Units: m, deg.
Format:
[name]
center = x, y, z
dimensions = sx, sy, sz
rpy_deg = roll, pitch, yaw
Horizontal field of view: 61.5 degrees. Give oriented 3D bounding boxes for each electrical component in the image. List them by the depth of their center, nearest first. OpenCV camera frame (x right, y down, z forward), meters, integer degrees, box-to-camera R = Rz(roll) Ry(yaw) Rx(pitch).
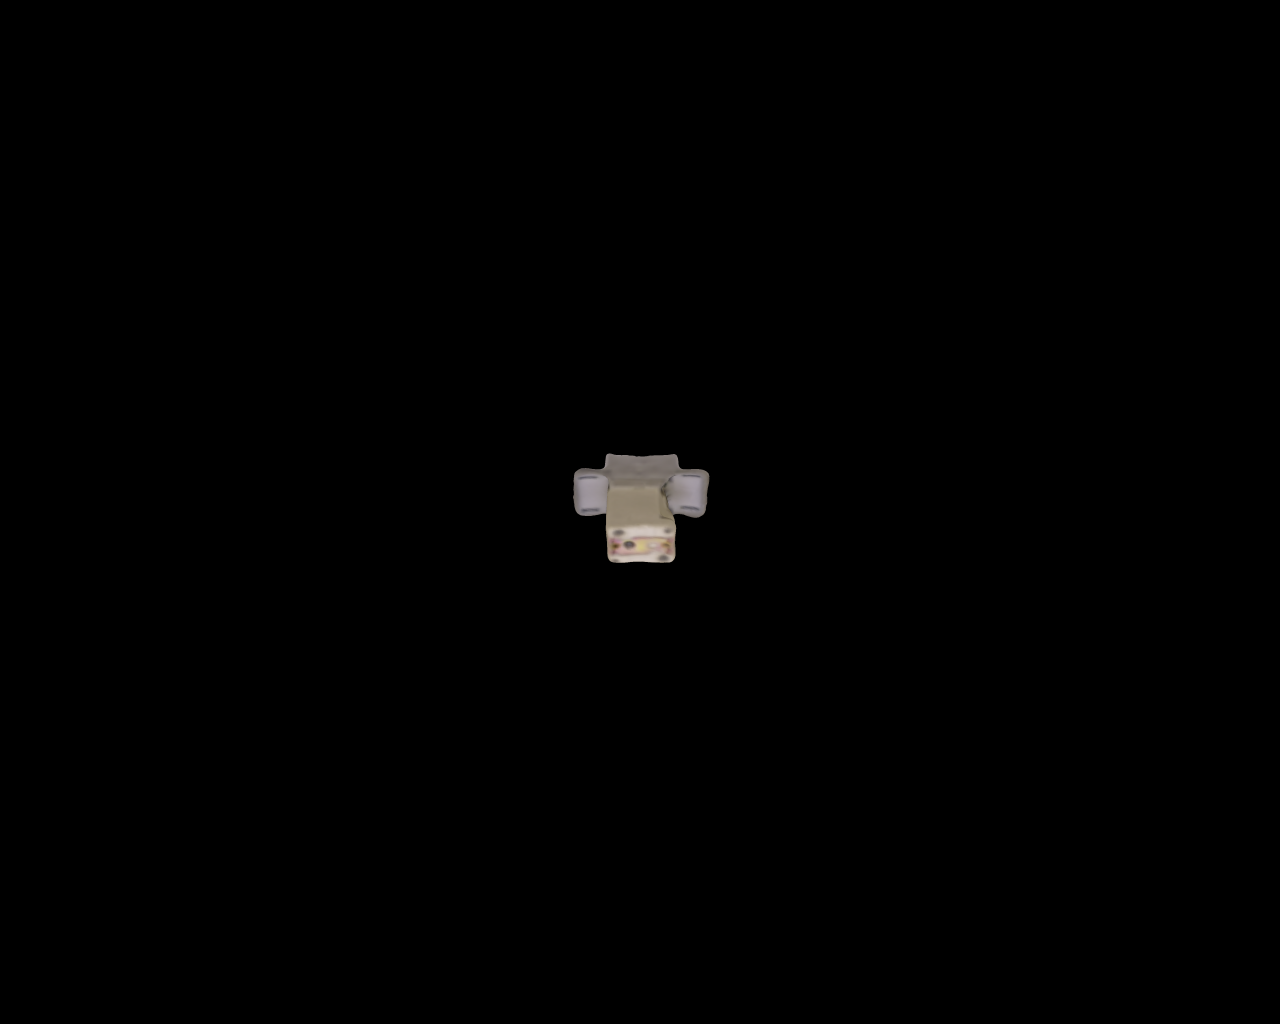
[electrical component]
center = 0.001, -0.003, 0.650
dimensions = 0.081, 0.064, 0.042
rpy_deg = 0, -39, 0
